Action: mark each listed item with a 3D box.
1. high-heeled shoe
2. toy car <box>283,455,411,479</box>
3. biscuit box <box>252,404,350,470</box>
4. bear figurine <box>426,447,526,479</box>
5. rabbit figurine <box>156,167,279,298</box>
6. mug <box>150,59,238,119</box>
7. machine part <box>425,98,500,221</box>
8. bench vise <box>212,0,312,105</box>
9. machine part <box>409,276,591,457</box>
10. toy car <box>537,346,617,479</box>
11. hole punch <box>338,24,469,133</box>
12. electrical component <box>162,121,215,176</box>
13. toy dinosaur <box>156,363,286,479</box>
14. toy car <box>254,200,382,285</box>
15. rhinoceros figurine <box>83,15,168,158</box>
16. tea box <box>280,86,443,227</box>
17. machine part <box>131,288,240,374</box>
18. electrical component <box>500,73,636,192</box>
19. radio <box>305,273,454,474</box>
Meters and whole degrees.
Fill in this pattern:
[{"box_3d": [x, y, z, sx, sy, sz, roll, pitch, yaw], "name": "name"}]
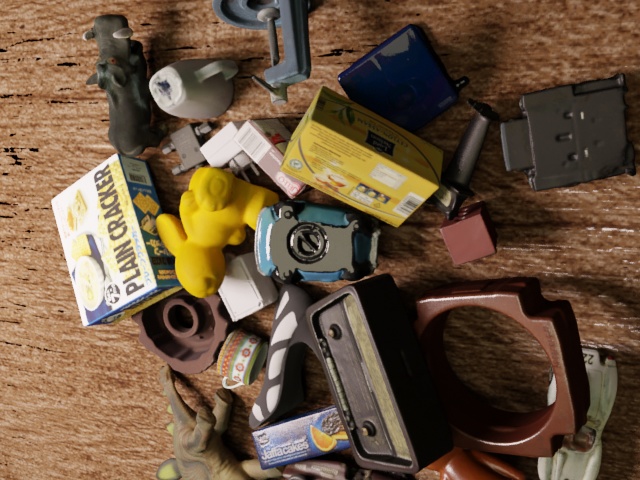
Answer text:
[{"box_3d": [-0.071, 0.181, 0.814, 0.248, 0.086, 0.145, -47, 65, 32], "name": "high-heeled shoe"}, {"box_3d": [0.043, 0.361, 0.807, 0.202, 0.089, 0.053, 10, 108, 18], "name": "toy car"}, {"box_3d": [0.000, 0.286, 0.803, 0.203, 0.059, 0.063, -23, 75, 20], "name": "biscuit box"}, {"box_3d": [0.191, 0.322, 0.743, 0.196, 0.120, 0.131, 42, 161, 32], "name": "bear figurine"}, {"box_3d": [-0.160, -0.010, 0.743, 0.163, 0.121, 0.173, 10, 86, 41], "name": "rabbit figurine"}, {"box_3d": [-0.166, -0.204, 0.717, 0.110, 0.107, 0.080, -17, 100, 25], "name": "mug"}, {"box_3d": [0.170, -0.096, 0.642, 0.039, 0.084, 0.138, 15, 108, -15], "name": "machine part"}, {"box_3d": [-0.039, -0.284, 0.632, 0.224, 0.129, 0.240, -8, 84, 29], "name": "bench vise"}, {"box_3d": [0.213, 0.151, 0.663, 0.201, 0.087, 0.201, -10, 93, 39], "name": "machine part"}, {"box_3d": [0.326, 0.230, 0.688, 0.074, 0.056, 0.201, 8, 107, 18], "name": "toy car"}, {"box_3d": [0.095, -0.184, 0.642, 0.142, 0.092, 0.115, -31, 96, 20], "name": "hole punch"}, {"box_3d": [-0.188, -0.135, 0.789, 0.094, 0.021, 0.063, -23, 96, 23], "name": "electrical component"}, {"box_3d": [-0.147, 0.412, 0.885, 0.198, 0.105, 0.471, -40, 80, 31], "name": "toy dinosaur"}, {"box_3d": [-0.001, -0.002, 0.715, 0.162, 0.103, 0.109, 1, 101, 3], "name": "toy car"}, {"box_3d": [-0.276, -0.213, 0.752, 0.073, 0.112, 0.190, 9, 115, 20], "name": "rhinoceros figurine"}, {"box_3d": [0.050, -0.095, 0.644, 0.169, 0.068, 0.098, 27, 141, -13], "name": "tea box"}, {"box_3d": [-0.211, 0.118, 0.849, 0.180, 0.056, 0.179, 5, 105, 19], "name": "machine part"}, {"box_3d": [0.277, -0.118, 0.611, 0.134, 0.058, 0.114, -10, 99, 21], "name": "electrical component"}, {"box_3d": [0.069, 0.169, 0.686, 0.131, 0.073, 0.229, -31, 74, 52], "name": "radio"}]
